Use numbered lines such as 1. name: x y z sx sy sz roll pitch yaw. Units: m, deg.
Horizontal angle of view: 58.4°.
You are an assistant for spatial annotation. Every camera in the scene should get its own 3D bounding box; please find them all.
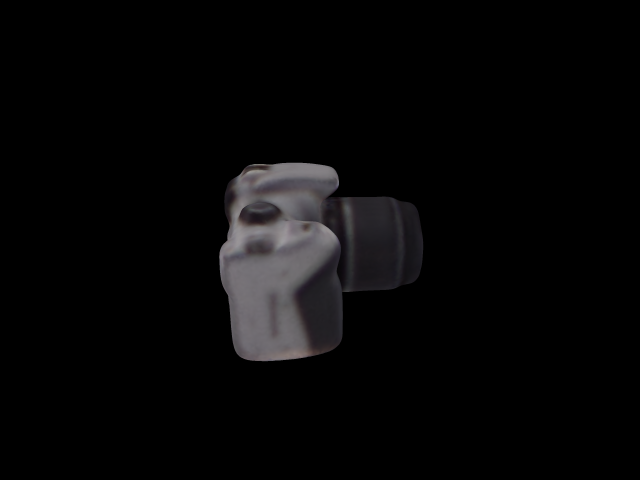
1. camera: 0.004 0.001 0.400 0.137 0.101 0.143 -2 24 -4
